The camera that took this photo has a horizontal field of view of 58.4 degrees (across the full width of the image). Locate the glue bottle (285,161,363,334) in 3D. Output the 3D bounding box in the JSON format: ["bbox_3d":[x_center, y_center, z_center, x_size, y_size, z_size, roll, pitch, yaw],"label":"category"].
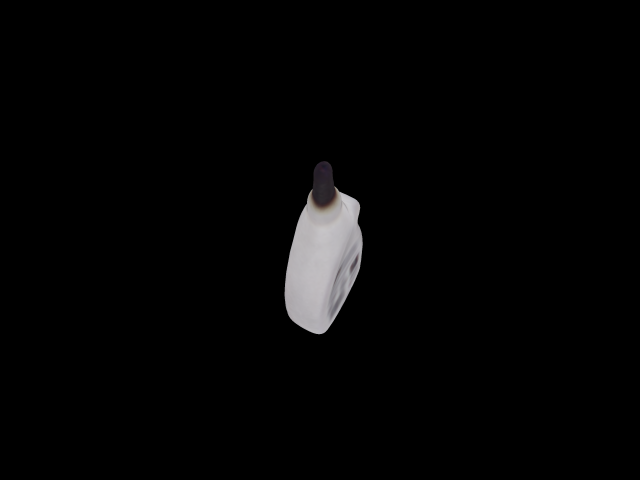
[{"bbox_3d":[0.004,0.001,0.400,0.037,0.173,0.078,25,63,14],"label":"glue bottle"}]
